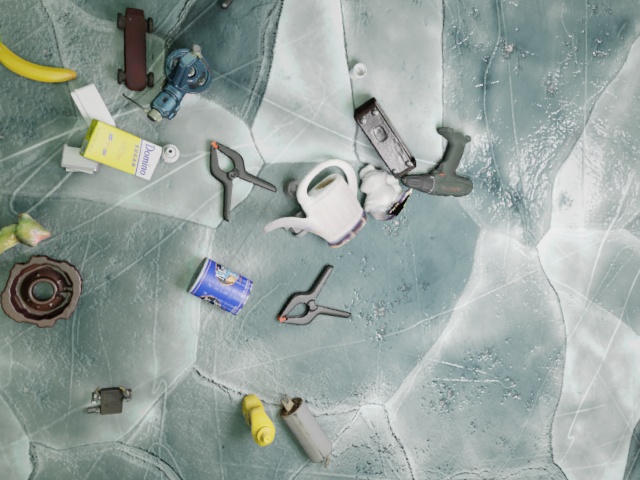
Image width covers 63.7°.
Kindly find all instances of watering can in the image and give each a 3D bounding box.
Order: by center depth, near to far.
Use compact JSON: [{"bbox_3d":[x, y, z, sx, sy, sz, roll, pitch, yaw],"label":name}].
[{"bbox_3d":[0.004,-0.070,1.396,0.103,0.222,0.354,-9,33,52],"label":"watering can"}]

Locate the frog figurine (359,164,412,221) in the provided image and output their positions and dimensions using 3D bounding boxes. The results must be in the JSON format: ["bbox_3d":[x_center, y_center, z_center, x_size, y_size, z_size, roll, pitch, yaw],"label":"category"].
[{"bbox_3d":[0.171,-0.137,1.498,0.161,0.138,0.121,37,-9,21],"label":"frog figurine"}]

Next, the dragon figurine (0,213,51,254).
[{"bbox_3d":[-0.831,0.013,1.174,0.410,0.247,0.120,-2,-20,0],"label":"dragon figurine"}]
